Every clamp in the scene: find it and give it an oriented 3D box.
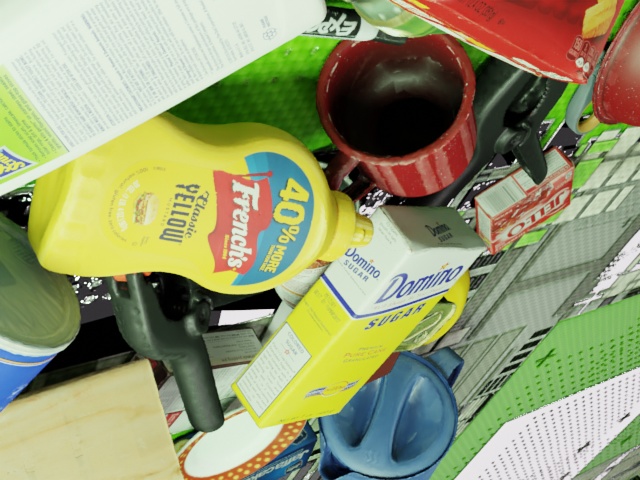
[{"bbox_3d":[0.125,-0.078,0.788,0.164,0.036,0.210,-29,153,-21],"label":"clamp"},{"bbox_3d":[-0.085,0.041,0.704,0.039,0.120,0.171,1,146,20],"label":"clamp"}]

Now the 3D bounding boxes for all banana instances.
[{"bbox_3d":[0.105,0.046,0.976,0.069,0.037,0.197,-18,153,4],"label":"banana"}]

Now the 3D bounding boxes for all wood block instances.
[{"bbox_3d":[-0.205,0.150,0.674,0.205,0.090,0.091,-15,177,-36],"label":"wood block"}]

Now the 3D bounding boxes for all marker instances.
[{"bbox_3d":[0.003,-0.119,0.577,0.120,0.020,0.020,-3,139,-37],"label":"marker"}]

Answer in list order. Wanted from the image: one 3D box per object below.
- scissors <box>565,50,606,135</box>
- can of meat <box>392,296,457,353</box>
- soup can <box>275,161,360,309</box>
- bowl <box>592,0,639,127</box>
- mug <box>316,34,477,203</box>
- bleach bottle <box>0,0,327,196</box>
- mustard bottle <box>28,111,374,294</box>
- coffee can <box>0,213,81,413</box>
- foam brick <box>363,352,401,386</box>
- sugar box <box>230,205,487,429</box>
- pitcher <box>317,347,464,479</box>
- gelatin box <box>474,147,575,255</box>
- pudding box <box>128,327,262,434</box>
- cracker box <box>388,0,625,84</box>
[{"bbox_3d":[0.202,-0.125,0.827,0.201,0.016,0.096,0,135,-50],"label":"scissors"},{"bbox_3d":[0.045,0.039,0.830,0.101,0.084,0.058,2,135,-51],"label":"can of meat"},{"bbox_3d":[-0.005,0.001,0.728,0.068,0.068,0.102,-30,154,-12],"label":"soup can"},{"bbox_3d":[0.287,-0.144,0.829,0.162,0.055,0.162,-31,148,-23],"label":"bowl"},{"bbox_3d":[0.044,-0.066,0.647,0.117,0.093,0.081,-51,159,-4],"label":"mug"},{"bbox_3d":[-0.126,-0.078,0.458,0.251,0.068,0.102,-30,138,-2],"label":"bleach bottle"},{"bbox_3d":[-0.053,-0.019,0.579,0.191,0.058,0.096,10,109,-32],"label":"mustard bottle"},{"bbox_3d":[-0.206,0.060,0.544,0.140,0.103,0.102,-44,153,16],"label":"coffee can"},{"bbox_3d":[0.039,0.087,0.939,0.051,0.053,0.078,-20,150,-30],"label":"foam brick"},{"bbox_3d":[0.026,0.053,0.718,0.093,0.048,0.176,-2,139,-52],"label":"sugar box"},{"bbox_3d":[0.068,0.209,1.102,0.149,0.145,0.243,0,152,-2],"label":"pitcher"},{"bbox_3d":[0.180,-0.034,0.936,0.089,0.030,0.073,-32,154,-6],"label":"gelatin box"},{"bbox_3d":[-0.105,0.111,0.822,0.113,0.039,0.090,-3,139,-51],"label":"pudding box"},{"bbox_3d":[0.106,-0.188,0.462,0.163,0.072,0.214,10,106,-55],"label":"cracker box"}]
